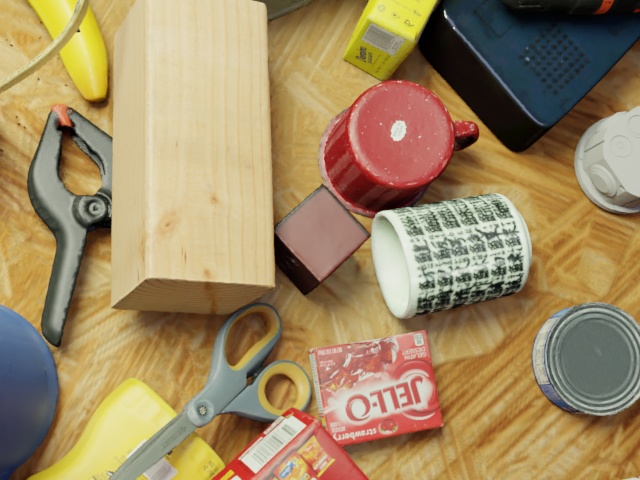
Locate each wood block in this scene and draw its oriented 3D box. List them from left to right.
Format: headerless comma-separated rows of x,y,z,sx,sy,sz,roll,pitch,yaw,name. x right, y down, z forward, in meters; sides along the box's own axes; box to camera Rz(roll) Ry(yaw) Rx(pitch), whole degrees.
-0.090,-0.060,0.739,0.090,0.091,0.206,5,72,-26,wood block

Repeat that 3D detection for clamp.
-0.152,-0.016,0.770,0.120,0.039,0.171,-9,85,-23,clamp

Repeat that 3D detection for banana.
-0.220,-0.186,0.787,0.198,0.037,0.069,39,95,-1,banana

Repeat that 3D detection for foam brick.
-0.005,0.001,0.773,0.051,0.078,0.053,-43,89,-13,foam brick

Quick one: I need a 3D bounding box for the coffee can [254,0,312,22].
-0.051,-0.245,0.790,0.102,0.103,0.140,-26,86,-14,coffee can

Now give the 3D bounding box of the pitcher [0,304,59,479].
-0.245,0.075,0.631,0.149,0.243,0.145,29,79,2,pitcher

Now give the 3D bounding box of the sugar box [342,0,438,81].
0.080,-0.217,0.816,0.048,0.093,0.176,26,77,-6,sugar box

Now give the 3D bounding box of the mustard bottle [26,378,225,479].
-0.161,0.192,0.721,0.191,0.058,0.096,-45,103,-14,mustard bottle

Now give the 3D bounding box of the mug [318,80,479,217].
0.063,-0.071,0.794,0.117,0.081,0.093,-7,82,-11,mug

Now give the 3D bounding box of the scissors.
-0.066,0.125,0.726,0.096,0.016,0.201,47,45,-16,scissors

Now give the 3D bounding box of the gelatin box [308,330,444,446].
0.041,0.110,0.787,0.089,0.030,0.073,-8,83,-12,gelatin box

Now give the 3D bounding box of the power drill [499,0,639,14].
0.206,-0.258,0.793,0.184,0.057,0.187,-6,82,-13,power drill

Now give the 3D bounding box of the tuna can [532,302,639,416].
0.207,0.092,0.819,0.086,0.034,0.086,2,81,-10,tuna can

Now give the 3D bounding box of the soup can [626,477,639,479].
0.219,0.213,0.784,0.102,0.068,0.068,-8,82,-12,soup can

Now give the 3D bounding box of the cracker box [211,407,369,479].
-0.006,0.245,0.717,0.164,0.072,0.213,-42,104,-13,cracker box
